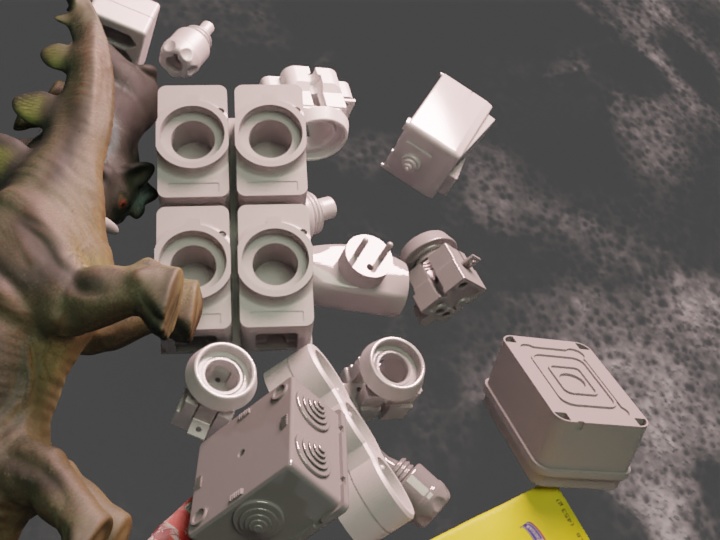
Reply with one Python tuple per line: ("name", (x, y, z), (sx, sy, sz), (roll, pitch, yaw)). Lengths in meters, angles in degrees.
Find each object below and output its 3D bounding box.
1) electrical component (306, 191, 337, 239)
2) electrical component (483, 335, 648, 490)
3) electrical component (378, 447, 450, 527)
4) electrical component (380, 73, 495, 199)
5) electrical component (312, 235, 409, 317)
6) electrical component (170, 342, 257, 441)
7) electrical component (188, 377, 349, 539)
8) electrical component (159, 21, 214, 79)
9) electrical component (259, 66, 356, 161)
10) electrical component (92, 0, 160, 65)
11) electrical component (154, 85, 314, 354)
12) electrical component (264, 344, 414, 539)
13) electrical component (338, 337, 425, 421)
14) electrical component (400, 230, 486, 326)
("electrical component", (-0.048, -0.042, 0.831), (0.062, 0.043, 0.043), (-17, 66, -33))
("electrical component", (0.145, 0.102, 0.779), (0.078, 0.057, 0.113), (7, 26, -20))
("electrical component", (0.031, 0.146, 0.741), (0.061, 0.035, 0.035), (41, 51, 10))
("electrical component", (0.066, -0.108, 0.915), (0.061, 0.061, 0.096), (33, 51, 0))
("electrical component", (0.000, 0.000, 0.799), (0.077, 0.079, 0.043), (9, 55, -18))
("electrical component", (-0.096, 0.079, 0.717), (0.048, 0.055, 0.066), (24, 51, -7))
("electrical component", (-0.056, 0.123, 0.649), (0.048, 0.100, 0.099), (44, 21, -24))
("electrical component", (-0.140, -0.187, 0.897), (0.035, 0.035, 0.061), (31, 49, -2))
("electrical component", (-0.041, -0.128, 0.885), (0.078, 0.058, 0.057), (0, 55, -24))
("electrical component", (-0.189, -0.199, 0.863), (0.047, 0.065, 0.076), (21, 51, -9))
("electrical component", (-0.090, -0.040, 0.762), (0.105, 0.060, 0.186), (-2, 68, -6))
("electrical component", (-0.029, 0.125, 0.718), (0.074, 0.052, 0.138), (-34, 66, 4))
("electrical component", (0.017, 0.079, 0.767), (0.066, 0.055, 0.048), (0, 58, -24))
("electrical component", (0.062, 0.003, 0.842), (0.048, 0.066, 0.055), (25, 31, -52))
